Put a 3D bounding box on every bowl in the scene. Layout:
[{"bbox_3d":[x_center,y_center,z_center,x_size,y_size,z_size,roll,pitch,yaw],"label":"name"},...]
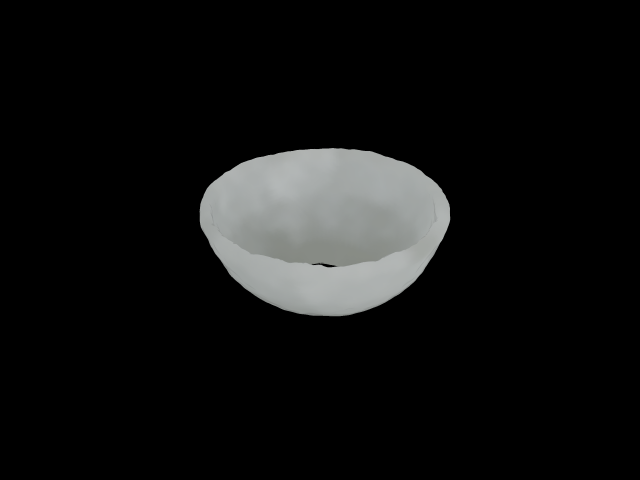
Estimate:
[{"bbox_3d":[0.004,0.001,0.400,0.167,0.075,0.167,0,33,0],"label":"bowl"}]
